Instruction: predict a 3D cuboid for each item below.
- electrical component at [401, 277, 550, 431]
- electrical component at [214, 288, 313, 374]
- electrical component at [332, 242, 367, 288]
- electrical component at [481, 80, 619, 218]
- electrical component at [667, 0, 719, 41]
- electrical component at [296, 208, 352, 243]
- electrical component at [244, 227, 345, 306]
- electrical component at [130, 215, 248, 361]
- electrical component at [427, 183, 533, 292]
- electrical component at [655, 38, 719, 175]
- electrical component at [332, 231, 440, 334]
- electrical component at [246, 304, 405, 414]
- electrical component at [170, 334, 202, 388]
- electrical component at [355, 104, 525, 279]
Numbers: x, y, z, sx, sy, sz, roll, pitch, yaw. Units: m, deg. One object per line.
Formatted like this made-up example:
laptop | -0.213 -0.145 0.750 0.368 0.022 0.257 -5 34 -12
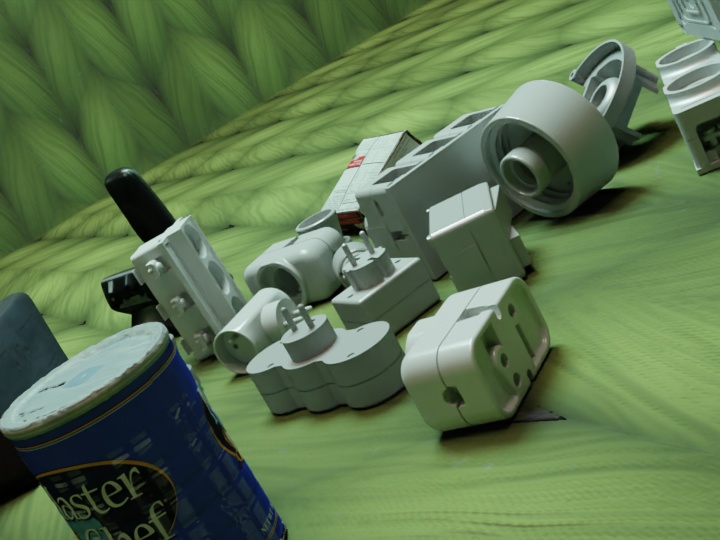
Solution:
electrical component | 0.067 0.051 0.646 0.059 0.053 0.095 -18 19 35
electrical component | -0.076 0.047 0.930 0.079 0.043 0.077 -19 18 32
electrical component | 0.000 0.000 0.954 0.040 0.040 0.078 -30 16 -3
electrical component | 0.148 -0.092 0.875 0.060 0.108 0.108 -43 20 -26
electrical component | 0.299 -0.242 0.902 0.057 0.078 0.113 -30 15 6
electrical component | -0.032 -0.027 1.069 0.045 0.055 0.045 -26 15 8
electrical component | -0.060 0.003 1.023 0.095 0.053 0.059 -16 20 39
electrical component | -0.156 0.020 1.012 0.063 0.121 0.078 -28 15 13
electrical component | 0.092 -0.026 0.833 0.061 0.061 0.096 -25 16 11
electrical component | 0.304 -0.151 0.869 0.105 0.060 0.186 -23 16 19
electrical component | 0.012 0.007 0.841 0.066 0.076 0.047 -36 17 -25
electrical component | -0.032 0.057 0.764 0.138 0.073 0.052 -12 22 46
electrical component | -0.168 0.090 0.932 0.045 0.055 0.045 -26 15 8
electrical component | 0.078 -0.067 0.939 0.150 0.089 0.062 -37 17 -29
